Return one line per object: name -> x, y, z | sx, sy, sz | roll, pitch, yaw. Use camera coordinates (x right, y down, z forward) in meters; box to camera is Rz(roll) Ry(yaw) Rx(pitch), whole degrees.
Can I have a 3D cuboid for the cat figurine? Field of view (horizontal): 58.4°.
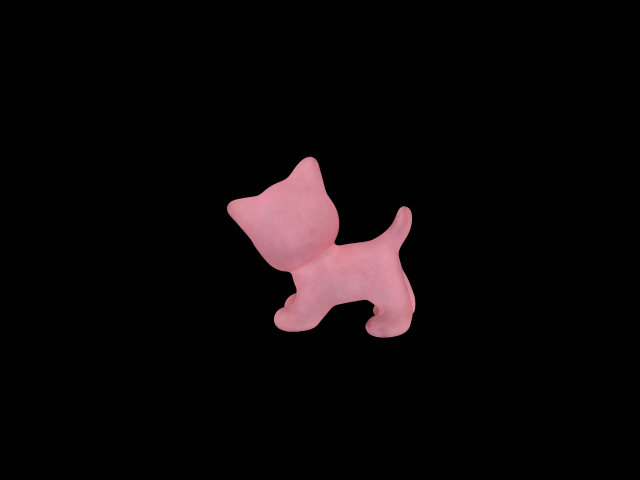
cat figurine -> 0.004, 0.001, 0.400 | 0.127, 0.118, 0.067 | 1, 9, 8
